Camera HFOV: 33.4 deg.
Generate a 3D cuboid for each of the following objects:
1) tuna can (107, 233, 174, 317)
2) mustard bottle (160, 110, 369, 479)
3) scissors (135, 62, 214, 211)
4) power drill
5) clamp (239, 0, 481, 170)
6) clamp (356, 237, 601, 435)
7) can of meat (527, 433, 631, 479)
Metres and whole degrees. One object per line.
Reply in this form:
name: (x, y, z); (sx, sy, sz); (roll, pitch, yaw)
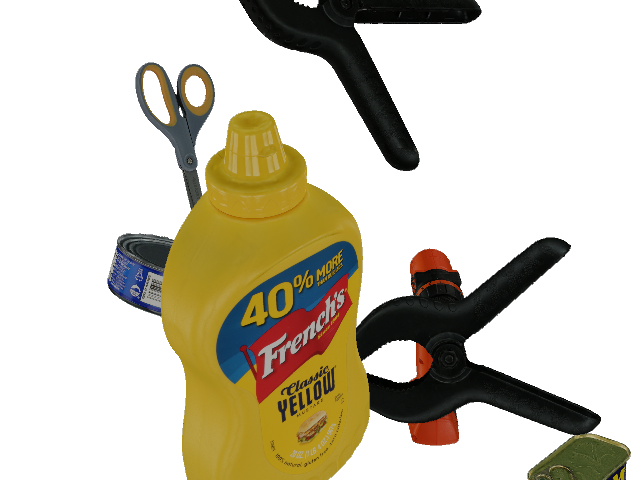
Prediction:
tuna can: (-0.103, 0.026, 0.738); (0.086, 0.034, 0.086); (17, 12, -4)
mustard bottle: (-0.023, 0.031, 0.469); (0.096, 0.192, 0.058); (-28, 42, -30)
scissors: (-0.127, -0.097, 1.116); (0.096, 0.202, 0.016); (-33, 14, -33)
power drill: (0.125, 0.122, 1.147); (0.057, 0.188, 0.184); (1, 23, 1)
clamp: (0.013, -0.153, 0.771); (0.209, 0.164, 0.036); (25, -28, -16)
clamp: (0.088, 0.079, 0.659); (0.171, 0.120, 0.039); (-19, -6, 11)
can of meat: (0.227, 0.231, 0.936); (0.058, 0.084, 0.101); (14, 27, 41)
